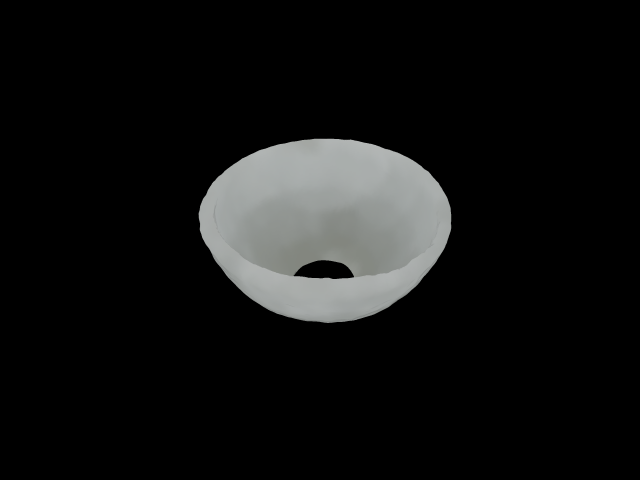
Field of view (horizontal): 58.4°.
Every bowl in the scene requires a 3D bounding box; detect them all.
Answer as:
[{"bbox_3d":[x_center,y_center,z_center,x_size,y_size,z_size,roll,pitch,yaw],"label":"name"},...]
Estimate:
[{"bbox_3d":[0.004,0.001,0.400,0.167,0.075,0.167,0,40,0],"label":"bowl"}]
